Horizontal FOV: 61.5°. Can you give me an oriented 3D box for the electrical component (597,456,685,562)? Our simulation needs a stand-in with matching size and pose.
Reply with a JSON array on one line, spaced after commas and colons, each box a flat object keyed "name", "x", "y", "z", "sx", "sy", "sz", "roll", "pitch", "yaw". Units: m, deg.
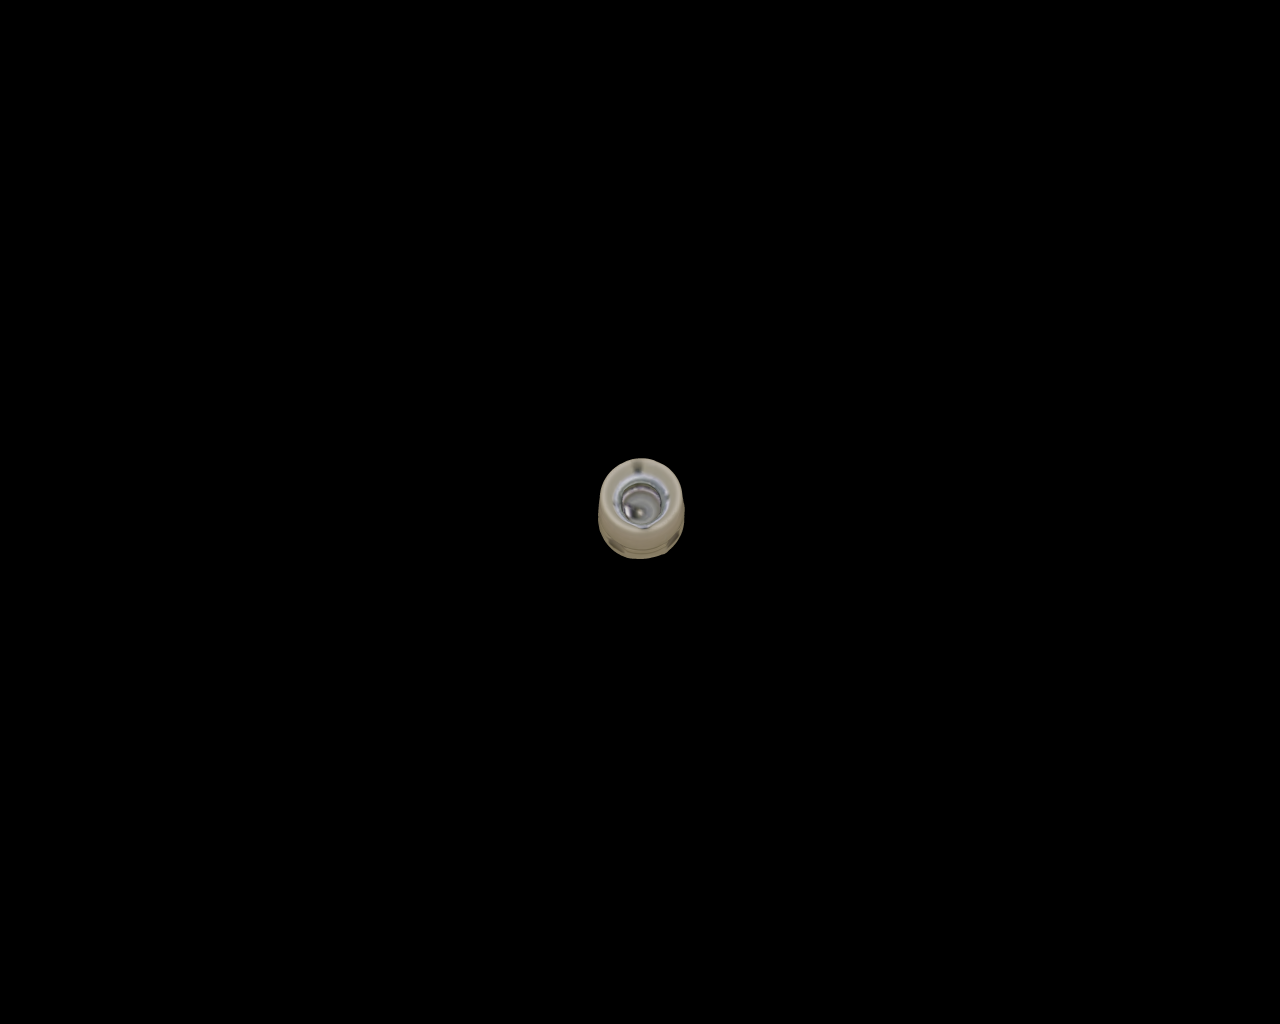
[{"name": "electrical component", "x": 0.001, "y": -0.003, "z": 0.650, "sx": 0.055, "sy": 0.055, "sz": 0.047, "roll": 0, "pitch": -20, "yaw": 0}]
